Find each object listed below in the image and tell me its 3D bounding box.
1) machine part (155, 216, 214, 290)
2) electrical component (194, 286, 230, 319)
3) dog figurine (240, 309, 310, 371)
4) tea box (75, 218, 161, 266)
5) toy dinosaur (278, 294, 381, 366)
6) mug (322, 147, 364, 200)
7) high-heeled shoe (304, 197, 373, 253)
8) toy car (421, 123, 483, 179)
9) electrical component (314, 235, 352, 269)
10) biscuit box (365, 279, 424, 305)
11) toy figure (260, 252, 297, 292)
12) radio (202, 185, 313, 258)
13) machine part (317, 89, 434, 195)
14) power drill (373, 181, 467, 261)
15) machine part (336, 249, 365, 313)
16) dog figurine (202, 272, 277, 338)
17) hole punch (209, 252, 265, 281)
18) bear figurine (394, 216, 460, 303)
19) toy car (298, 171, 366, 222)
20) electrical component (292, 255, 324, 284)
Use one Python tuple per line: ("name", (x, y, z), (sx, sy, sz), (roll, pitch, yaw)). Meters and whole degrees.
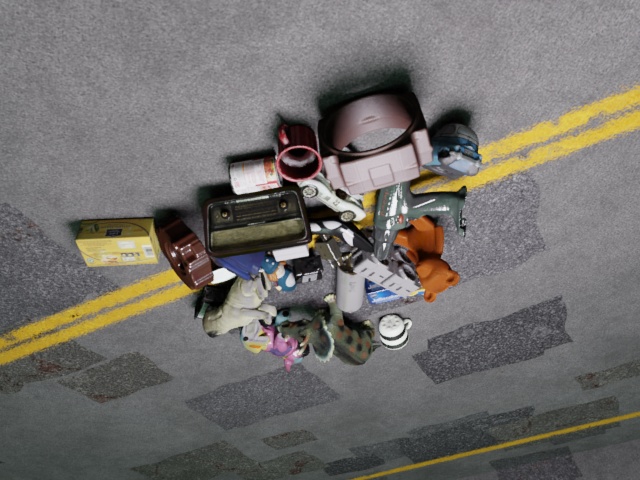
("machine part", (-0.315, 0.033, 1.242), (0.056, 0.180, 0.179), (-33, 145, -26))
("electrical component", (-0.270, 0.182, 1.482), (0.134, 0.058, 0.115), (15, 136, -21))
("dog figurine", (-0.131, 0.311, 1.602), (0.192, 0.108, 0.219), (-7, 140, 1))
("tea box", (-0.470, 0.006, 1.264), (0.170, 0.068, 0.098), (-1, 136, -3))
("toy dinosaur", (0.074, 0.292, 1.537), (0.404, 0.192, 0.131), (32, 128, -32))
("mug", (0.071, -0.133, 1.145), (0.081, 0.110, 0.107), (-39, 141, 24))
("high-heeled shoe", (-0.003, -0.004, 1.259), (0.248, 0.086, 0.145), (37, 105, -8))
("toy car", (0.269, -0.187, 1.096), (0.109, 0.162, 0.103), (19, 88, -15))
("electrical component", (0.031, 0.019, 1.325), (0.102, 0.045, 0.078), (59, 153, -11))
("biscuit box", (0.223, 0.118, 1.456), (0.203, 0.063, 0.059), (-15, 136, 9))
("toy figure", (-0.105, 0.083, 1.380), (0.058, 0.064, 0.154), (-13, 148, 15))
("radio", (-0.138, -0.040, 1.183), (0.230, 0.131, 0.073), (-9, 172, 1))
("machine part", (0.100, -0.189, 1.010), (0.201, 0.201, 0.087), (-15, 133, 11))
("power drill", (0.221, -0.052, 1.192), (0.208, 0.086, 0.231), (8, 113, 22))
("machine part", (0.081, 0.115, 1.427), (0.079, 0.079, 0.243), (-2, 138, -3))
("dog figurine", (-0.224, 0.155, 1.380), (0.191, 0.172, 0.121), (-10, 177, 7))
("hole punch", (-0.188, 0.021, 1.280), (0.092, 0.116, 0.142), (-37, 129, 19))
("bear figurine", (0.242, 0.038, 1.274), (0.132, 0.196, 0.120), (23, 133, -26))
("toy car", (0.023, -0.107, 1.185), (0.201, 0.073, 0.056), (31, 127, -33))
("electrical component", (-0.033, 0.081, 1.372), (0.075, 0.048, 0.119), (-9, 158, -11))
